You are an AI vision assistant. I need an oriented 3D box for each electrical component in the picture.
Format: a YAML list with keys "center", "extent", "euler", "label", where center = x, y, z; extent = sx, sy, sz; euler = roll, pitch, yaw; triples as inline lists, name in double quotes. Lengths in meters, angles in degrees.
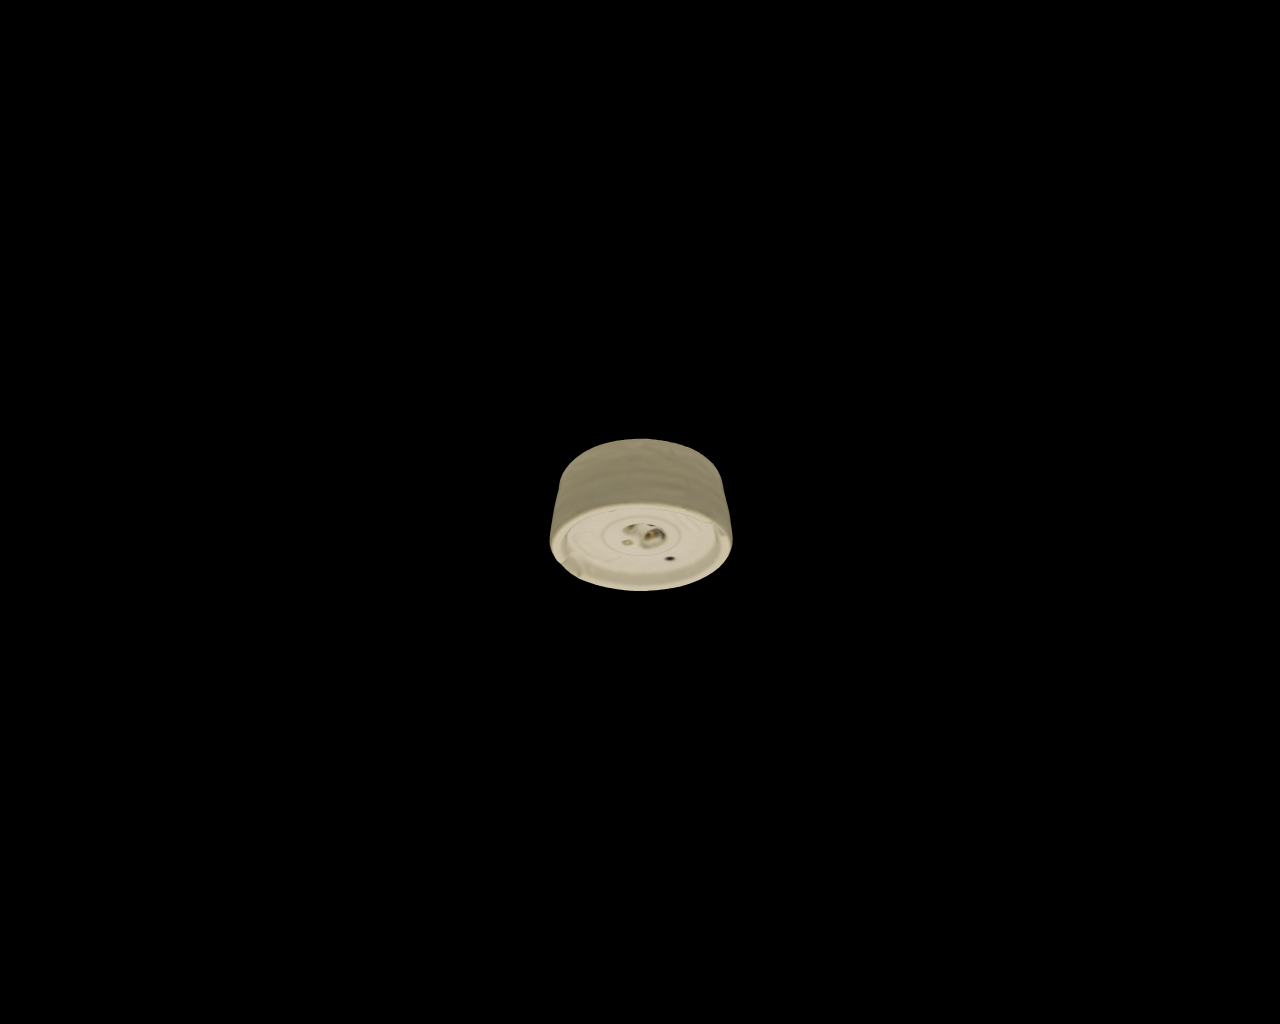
- center: [0.001, -0.003, 0.650]
  extent: [0.108, 0.060, 0.108]
  euler: [0, -31, 0]
  label: "electrical component"
